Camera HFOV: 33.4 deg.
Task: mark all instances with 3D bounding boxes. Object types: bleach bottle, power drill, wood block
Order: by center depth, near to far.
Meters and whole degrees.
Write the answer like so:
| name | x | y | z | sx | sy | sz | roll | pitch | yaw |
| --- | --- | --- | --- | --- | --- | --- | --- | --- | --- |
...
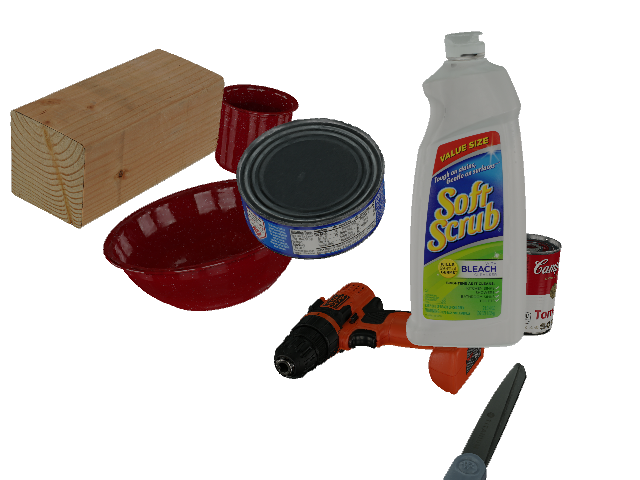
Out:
| name | x | y | z | sx | sy | sz | roll | pitch | yaw |
| --- | --- | --- | --- | --- | --- | --- | --- | --- | --- |
| bleach bottle | 0.114 | -0.041 | 0.867 | 0.103 | 0.251 | 0.068 | -1 | 15 | 16 |
| wood block | -0.192 | -0.105 | 1.036 | 0.090 | 0.091 | 0.205 | 26 | 36 | 21 |
| power drill | 0.065 | 0.105 | 1.110 | 0.188 | 0.057 | 0.184 | 11 | 27 | 25 |

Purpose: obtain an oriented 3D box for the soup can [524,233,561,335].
| name | x | y | z | sx | sy | sz | roll | pitch | yaw |
| --- | --- | --- | --- | --- | --- | --- | --- | --- | --- |
| soup can | 0.237 | 0.050 | 1.227 | 0.068 | 0.102 | 0.068 | 2 | 18 | -1 |

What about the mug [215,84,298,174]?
| name | x | y | z | sx | sy | sz | roll | pitch | yaw |
| --- | --- | --- | --- | --- | --- | --- | --- | --- | --- |
| mug | -0.073 | -0.128 | 1.225 | 0.093 | 0.081 | 0.117 | 16 | 27 | 12 |

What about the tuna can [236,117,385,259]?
| name | x | y | z | sx | sy | sz | roll | pitch | yaw |
| --- | --- | --- | --- | --- | --- | --- | --- | --- | --- |
| tuna can | -0.005 | -0.031 | 0.624 | 0.086 | 0.086 | 0.034 | 0 | -41 | 7 |

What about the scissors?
| name | x | y | z | sx | sy | sz | roll | pitch | yaw |
| --- | --- | --- | --- | --- | --- | --- | --- | --- | --- |
| scissors | 0.089 | 0.137 | 0.560 | 0.096 | 0.016 | 0.201 | 27 | 44 | 33 |

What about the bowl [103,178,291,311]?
| name | x | y | z | sx | sy | sz | roll | pitch | yaw |
| --- | --- | --- | --- | --- | --- | --- | --- | --- | --- |
| bowl | -0.081 | 0.008 | 0.820 | 0.162 | 0.055 | 0.162 | -11 | 25 | 5 |
